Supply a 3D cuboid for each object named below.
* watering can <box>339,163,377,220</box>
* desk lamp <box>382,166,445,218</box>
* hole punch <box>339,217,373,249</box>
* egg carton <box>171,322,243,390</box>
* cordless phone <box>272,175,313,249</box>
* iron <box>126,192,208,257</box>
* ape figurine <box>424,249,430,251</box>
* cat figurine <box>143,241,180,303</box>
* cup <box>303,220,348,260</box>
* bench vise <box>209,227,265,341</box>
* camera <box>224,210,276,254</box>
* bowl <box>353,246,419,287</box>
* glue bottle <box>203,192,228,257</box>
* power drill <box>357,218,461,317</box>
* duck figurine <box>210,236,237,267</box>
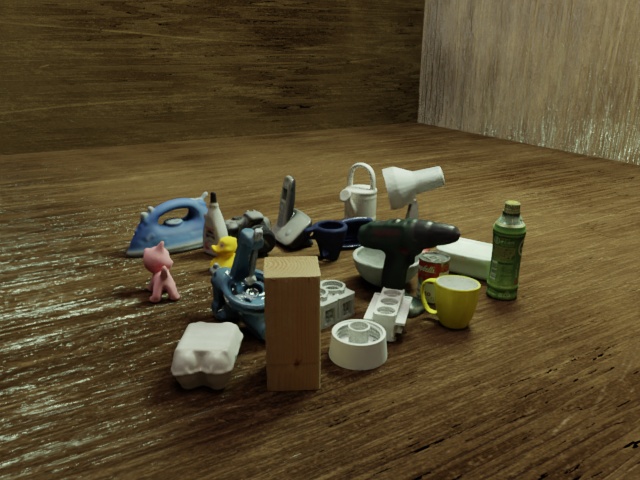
[{"bbox_3d":[0.124,-0.139,1.761,0.100,0.194,0.173,5,20,13],"label":"watering can"},{"bbox_3d":[0.275,-0.107,1.649,0.203,0.214,0.118,2,20,3],"label":"desk lamp"},{"bbox_3d":[0.086,-0.031,1.611,0.109,0.091,0.101,-6,21,-18],"label":"hole punch"},{"bbox_3d":[-0.193,0.196,0.991,0.107,0.069,0.150,1,19,0],"label":"egg carton"},{"bbox_3d":[-0.077,-0.079,1.598,0.094,0.185,0.147,-10,22,-28],"label":"cordless phone"},{"bbox_3d":[-0.405,-0.046,1.558,0.259,0.141,0.118,-15,25,-37],"label":"iron"},{"bbox_3d":[0.250,0.023,1.461,0.076,0.092,0.077,-5,20,-17],"label":"ape figurine"},{"bbox_3d":[-0.359,0.064,1.285,0.067,0.118,0.127,-8,21,-23],"label":"cat figurine"},{"bbox_3d":[0.014,0.005,1.499,0.118,0.095,0.091,-6,21,-19],"label":"cup"},{"bbox_3d":[-0.161,0.071,1.118,0.206,0.220,0.122,12,22,28],"label":"bench vise"},{"bbox_3d":[-0.186,-0.019,1.550,0.143,0.101,0.136,-9,22,-25],"label":"camera"},{"bbox_3d":[0.159,0.068,1.357,0.167,0.075,0.167,1,19,0],"label":"bowl"},{"bbox_3d":[-0.278,-0.043,1.507,0.077,0.173,0.037,14,24,34],"label":"glue bottle"},{"bbox_3d":[0.182,0.049,1.211,0.228,0.208,0.076,14,24,33],"label":"power drill"},{"bbox_3d":[-0.222,0.033,1.425,0.105,0.086,0.077,-4,20,-12],"label":"duck figurine"}]
